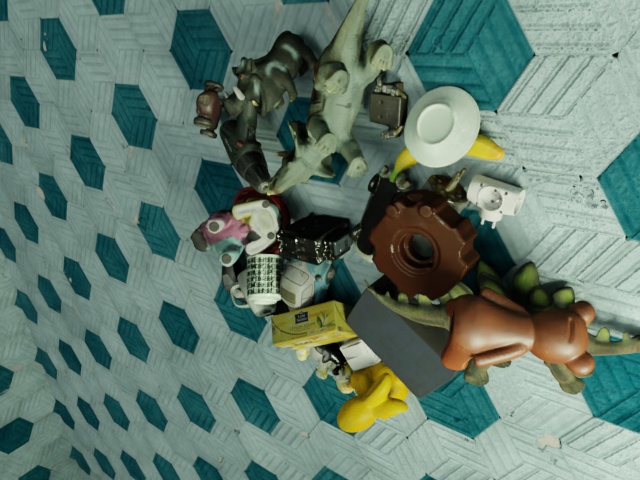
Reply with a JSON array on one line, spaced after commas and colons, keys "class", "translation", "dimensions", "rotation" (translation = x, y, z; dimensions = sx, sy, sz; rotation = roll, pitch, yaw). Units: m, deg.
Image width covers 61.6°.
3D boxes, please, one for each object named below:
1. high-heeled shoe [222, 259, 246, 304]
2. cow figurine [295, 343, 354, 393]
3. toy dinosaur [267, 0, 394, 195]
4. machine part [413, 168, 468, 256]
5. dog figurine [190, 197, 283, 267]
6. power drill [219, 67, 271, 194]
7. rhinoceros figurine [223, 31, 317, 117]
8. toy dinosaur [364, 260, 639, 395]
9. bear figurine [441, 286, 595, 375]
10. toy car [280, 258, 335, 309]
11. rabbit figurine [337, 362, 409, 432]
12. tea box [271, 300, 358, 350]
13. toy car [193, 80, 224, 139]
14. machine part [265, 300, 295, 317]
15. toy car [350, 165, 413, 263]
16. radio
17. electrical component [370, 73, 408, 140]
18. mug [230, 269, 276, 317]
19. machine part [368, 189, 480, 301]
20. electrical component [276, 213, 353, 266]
[{"class": "high-heeled shoe", "translation": [-0.192, 0.045, 1.322], "dimensions": [0.145, 0.086, 0.248], "rotation": [-36, 104, 18]}, {"class": "cow figurine", "translation": [0.027, 0.269, 1.234], "dimensions": [0.167, 0.068, 0.098], "rotation": [38, 126, 20]}, {"class": "toy dinosaur", "translation": [0.026, -0.248, 0.919], "dimensions": [0.192, 0.131, 0.404], "rotation": [54, 130, 53]}, {"class": "machine part", "translation": [0.179, -0.026, 0.925], "dimensions": [0.079, 0.079, 0.243], "rotation": [42, 129, 16]}, {"class": "dog figurine", "translation": [-0.185, -0.026, 1.162], "dimensions": [0.108, 0.191, 0.219], "rotation": [66, 169, -13]}, {"class": "power drill", "translation": [-0.133, -0.226, 1.063], "dimensions": [0.232, 0.086, 0.207], "rotation": [49, 140, 50]}, {"class": "rhinoceros figurine", "translation": [-0.089, -0.288, 0.952], "dimensions": [0.112, 0.190, 0.073], "rotation": [45, 167, -23]}, {"class": "toy dinosaur", "translation": [0.292, 0.137, 0.904], "dimensions": [0.472, 0.105, 0.198], "rotation": [-1, 103, 30]}, {"class": "bear figurine", "translation": [0.289, 0.137, 0.792], "dimensions": [0.196, 0.120, 0.131], "rotation": [6, 158, 4]}, {"class": "toy car", "translation": [-0.041, 0.095, 1.172], "dimensions": [0.109, 0.103, 0.161], "rotation": [29, 125, 28]}, {"class": "rabbit figurine", "translation": [0.114, 0.338, 1.116], "dimensions": [0.162, 0.173, 0.122], "rotation": [-33, 85, 50]}, {"class": "tea box", "translation": [-0.011, 0.186, 1.160], "dimensions": [0.170, 0.098, 0.068], "rotation": [-19, 65, 28]}, {"class": "toy car", "translation": [-0.228, -0.264, 1.103], "dimensions": [0.202, 0.053, 0.089], "rotation": [-160, 83, -81]}, {"class": "machine part", "translation": [-0.091, 0.170, 1.304], "dimensions": [0.139, 0.039, 0.084], "rotation": [-7, 115, 41]}, {"class": "toy car", "translation": [0.113, -0.045, 0.996], "dimensions": [0.074, 0.056, 0.201], "rotation": [38, 131, 25]}, {"class": "radio", "translation": [0.167, 0.191, 1.064], "dimensions": [0.230, 0.073, 0.131], "rotation": [46, 135, 16]}, {"class": "electrical component", "translation": [0.116, -0.222, 0.906], "dimensions": [0.078, 0.045, 0.102], "rotation": [24, 126, 29]}, {"class": "mug", "translation": [-0.153, 0.127, 1.263], "dimensions": [0.080, 0.110, 0.107], "rotation": [81, 167, -62]}, {"class": "machine part", "translation": [0.163, 0.012, 0.864], "dimensions": [0.180, 0.056, 0.179], "rotation": [17, 121, 31]}, {"class": "electrical component", "translation": [-0.002, -0.003, 1.077], "dimensions": [0.134, 0.115, 0.058], "rotation": [12, 123, 36]}]
